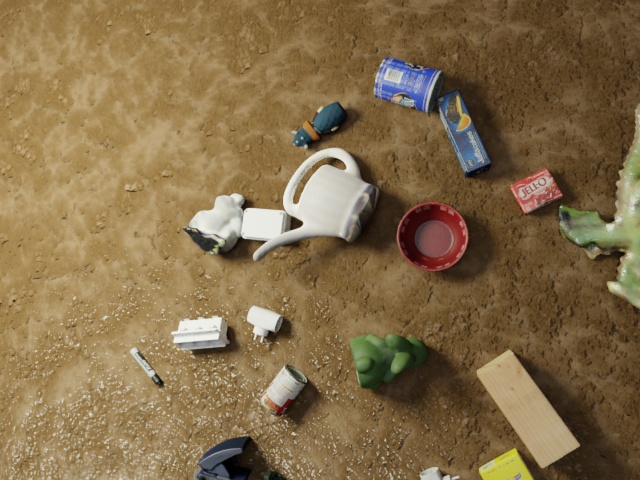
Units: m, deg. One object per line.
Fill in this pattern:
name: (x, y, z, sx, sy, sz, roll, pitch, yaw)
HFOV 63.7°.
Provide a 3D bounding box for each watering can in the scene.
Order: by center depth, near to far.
watering can: (0.004, -0.062, 1.237, 0.225, 0.102, 0.351, 25, 75, 17)

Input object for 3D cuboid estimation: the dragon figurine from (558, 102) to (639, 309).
dragon figurine: (0.631, -0.064, 1.085, 0.241, 0.121, 0.415, -17, 76, 20)

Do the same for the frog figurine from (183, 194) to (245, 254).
frog figurine: (-0.259, -0.048, 1.337, 0.137, 0.120, 0.163, 7, 48, 24)
